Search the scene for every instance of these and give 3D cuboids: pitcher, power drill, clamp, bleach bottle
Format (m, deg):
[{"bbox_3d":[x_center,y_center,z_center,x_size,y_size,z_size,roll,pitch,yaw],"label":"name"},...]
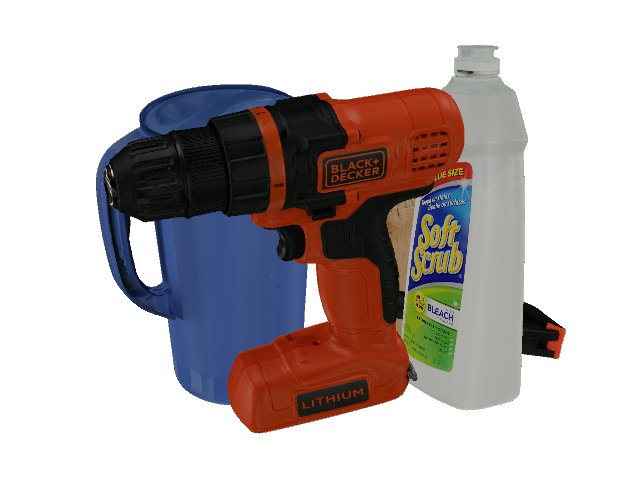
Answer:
[{"bbox_3d":[-0.079,0.008,0.846,0.149,0.243,0.145,6,26,12],"label":"pitcher"},{"bbox_3d":[-0.015,0.014,0.567,0.184,0.188,0.057,-11,37,-15],"label":"power drill"},{"bbox_3d":[0.145,0.062,0.990,0.172,0.039,0.120,19,30,17],"label":"clamp"},{"bbox_3d":[0.102,-0.012,0.763,0.068,0.251,0.103,-8,17,-28],"label":"bleach bottle"}]

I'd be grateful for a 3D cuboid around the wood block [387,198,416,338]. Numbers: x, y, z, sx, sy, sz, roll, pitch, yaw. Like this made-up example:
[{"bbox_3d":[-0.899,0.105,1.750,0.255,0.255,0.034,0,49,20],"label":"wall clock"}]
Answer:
[{"bbox_3d":[0.082,0.033,1.204,0.090,0.206,0.090,-14,32,-24],"label":"wood block"}]
